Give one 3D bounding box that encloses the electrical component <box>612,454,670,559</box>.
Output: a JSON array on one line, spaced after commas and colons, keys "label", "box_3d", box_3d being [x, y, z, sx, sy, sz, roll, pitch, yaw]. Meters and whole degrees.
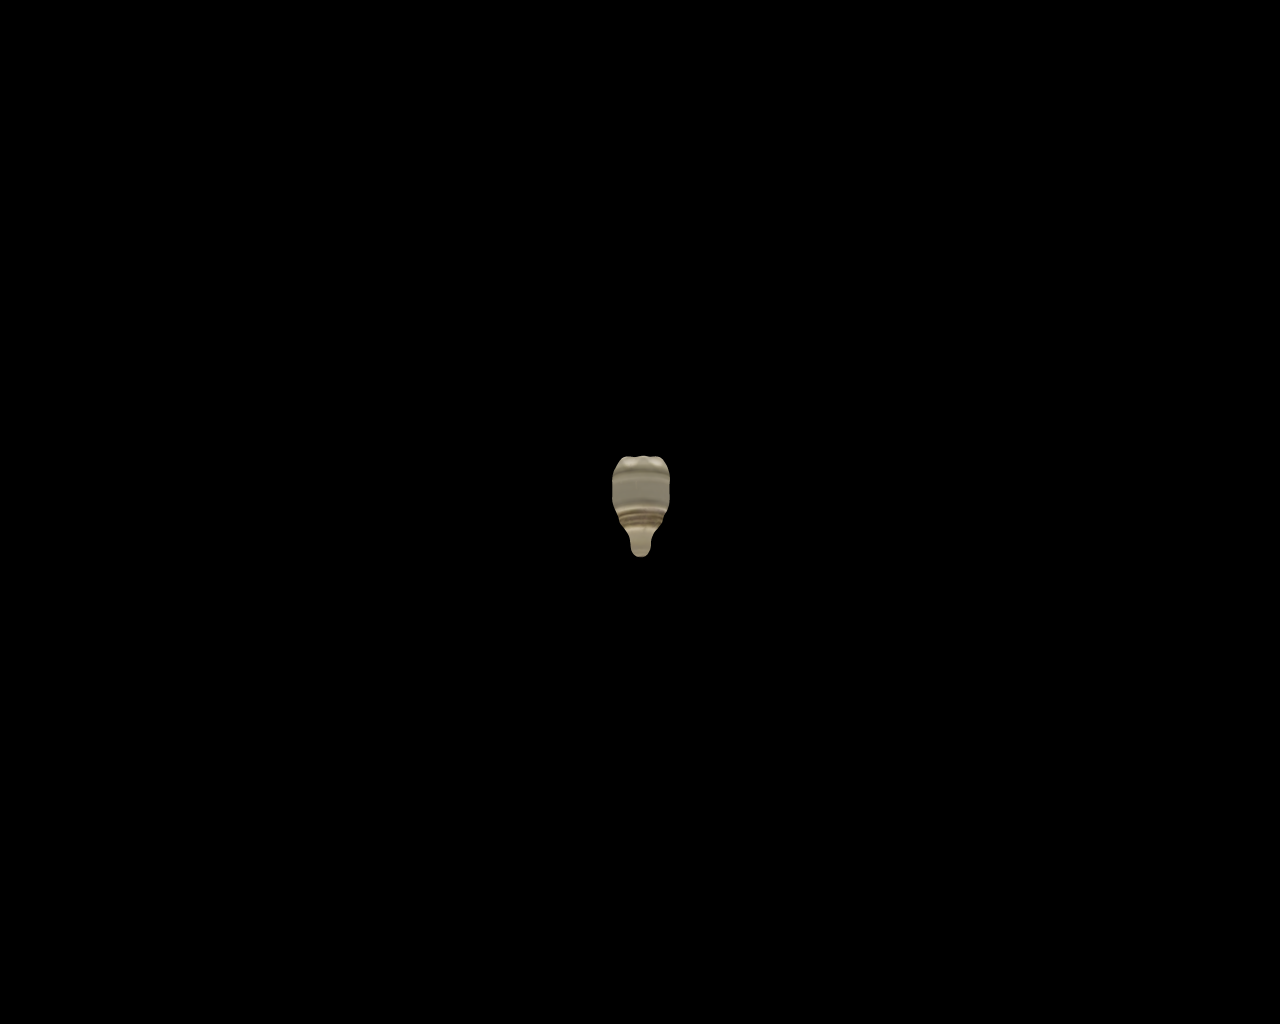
[{"label": "electrical component", "box_3d": [0.001, -0.003, 0.650, 0.035, 0.061, 0.035, 0, -11, 0]}]
